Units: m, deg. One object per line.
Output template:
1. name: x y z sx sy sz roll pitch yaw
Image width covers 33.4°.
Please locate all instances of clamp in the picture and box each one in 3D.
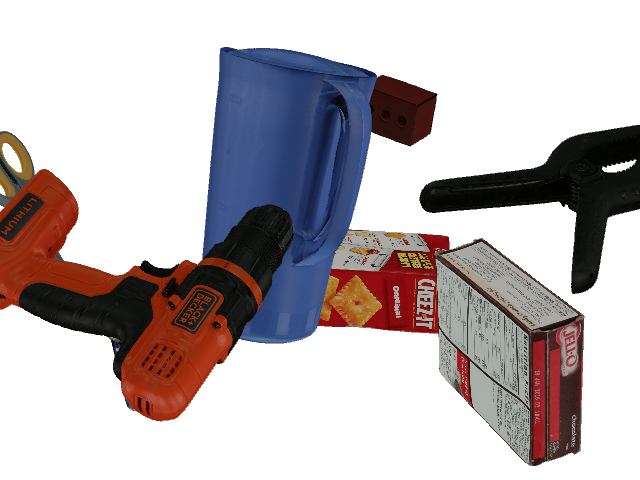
1. clamp: 0.206 -0.035 0.826 0.209 0.036 0.165 -23 40 -23

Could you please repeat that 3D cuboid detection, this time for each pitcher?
1. pitcher: -0.031 -0.037 0.907 0.145 0.243 0.149 12 14 9

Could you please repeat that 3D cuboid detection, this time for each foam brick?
1. foam brick: 0.087 -0.151 1.234 0.078 0.053 0.051 23 34 26

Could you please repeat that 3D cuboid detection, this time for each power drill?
1. power drill: -0.130 0.017 0.735 0.188 0.057 0.184 21 50 15

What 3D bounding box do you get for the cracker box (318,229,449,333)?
1. cracker box: 0.029 0.040 1.136 0.214 0.072 0.164 4 15 6

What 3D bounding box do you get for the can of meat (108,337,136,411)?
1. can of meat: -0.154 0.100 0.998 0.057 0.084 0.102 -2 25 11

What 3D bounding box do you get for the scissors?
1. scissors: -0.284 -0.029 1.074 0.016 0.201 0.096 -24 28 25

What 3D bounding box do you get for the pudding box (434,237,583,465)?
1. pudding box: 0.108 0.062 0.621 0.039 0.090 0.114 -14 27 -19
